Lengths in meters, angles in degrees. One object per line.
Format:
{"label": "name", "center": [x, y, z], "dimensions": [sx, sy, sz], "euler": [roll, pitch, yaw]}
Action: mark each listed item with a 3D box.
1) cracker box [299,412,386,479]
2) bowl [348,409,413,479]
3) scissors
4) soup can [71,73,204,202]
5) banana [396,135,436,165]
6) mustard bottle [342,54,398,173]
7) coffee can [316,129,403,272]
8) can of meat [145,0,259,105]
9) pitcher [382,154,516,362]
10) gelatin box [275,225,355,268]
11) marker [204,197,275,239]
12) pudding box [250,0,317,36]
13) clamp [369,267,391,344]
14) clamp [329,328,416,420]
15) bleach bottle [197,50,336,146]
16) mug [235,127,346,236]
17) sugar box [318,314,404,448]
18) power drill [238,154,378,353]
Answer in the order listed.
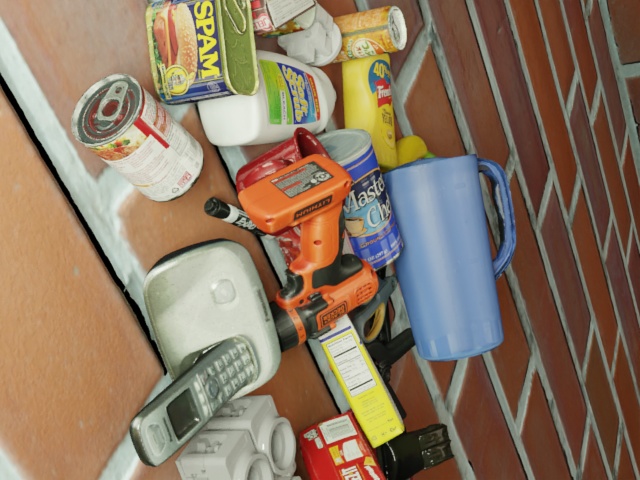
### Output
{"label": "cracker box", "center": [0.049, 0.317, 1.137], "dimensions": [0.164, 0.072, 0.213], "euler": [-125, -164, -67]}
{"label": "bowl", "center": [0.070, 0.280, 1.282], "dimensions": [0.161, 0.055, 0.162], "euler": [20, 67, -61]}
{"label": "scissors", "center": [0.077, 0.043, 1.312], "dimensions": [0.201, 0.016, 0.096], "euler": [-59, 137, -46]}
{"label": "soup can", "center": [-0.151, -0.084, 0.897], "dimensions": [0.102, 0.069, 0.068], "euler": [45, 46, -52]}
{"label": "banana", "center": [0.117, -0.093, 1.454], "dimensions": [0.069, 0.037, 0.197], "euler": [40, 38, -8]}
{"label": "mustard bottle", "center": [0.061, -0.183, 1.357], "dimensions": [0.096, 0.058, 0.191], "euler": [9, 76, -63]}
{"label": "coffee can", "center": [0.027, -0.041, 1.207], "dimensions": [0.102, 0.103, 0.140], "euler": [-56, 133, -53]}
{"label": "can of meat", "center": [-0.109, -0.178, 0.982], "dimensions": [0.057, 0.084, 0.102], "euler": [-9, 93, -63]}
{"label": "pitcher", "center": [0.160, 0.018, 1.309], "dimensions": [0.144, 0.149, 0.243], "euler": [-16, 94, -64]}
{"label": "gelatin box", "center": [-0.008, 0.001, 1.161], "dimensions": [0.030, 0.073, 0.089], "euler": [-61, 137, -49]}
{"label": "marker", "center": [-0.080, -0.022, 1.081], "dimensions": [0.121, 0.020, 0.020], "euler": [24, 64, -61]}
{"label": "pudding box", "center": [-0.067, -0.230, 1.072], "dimensions": [0.113, 0.090, 0.039], "euler": [-51, 129, -56]}
{"label": "clamp", "center": [0.066, 0.026, 1.346], "dimensions": [0.164, 0.036, 0.210], "euler": [53, 44, -49]}
{"label": "clamp", "center": [0.073, 0.152, 1.312], "dimensions": [0.171, 0.039, 0.120], "euler": [32, 66, -54]}
{"label": "bleach bottle", "center": [-0.043, -0.157, 1.139], "dimensions": [0.250, 0.068, 0.102], "euler": [-23, 106, -65]}
{"label": "mug", "center": [-0.037, -0.057, 1.080], "dimensions": [0.117, 0.082, 0.093], "euler": [9, 55, -66]}
{"label": "sugar box", "center": [0.032, 0.132, 1.171], "dimensions": [0.176, 0.048, 0.093], "euler": [61, -1, -10]}
{"label": "power drill", "center": [-0.028, 0.024, 1.021], "dimensions": [0.184, 0.057, 0.188], "euler": [-30, 137, -25]}
